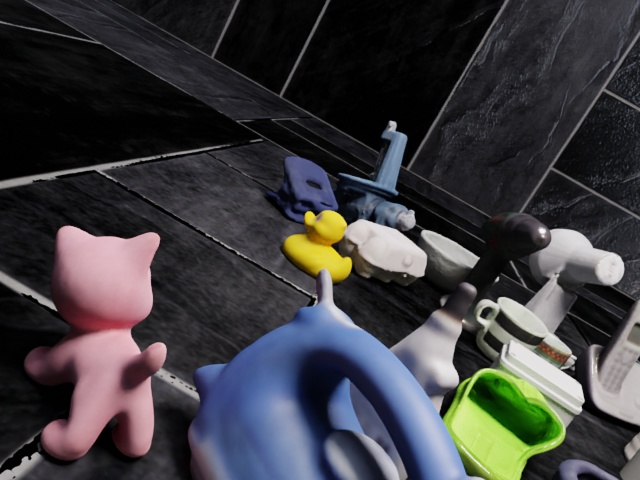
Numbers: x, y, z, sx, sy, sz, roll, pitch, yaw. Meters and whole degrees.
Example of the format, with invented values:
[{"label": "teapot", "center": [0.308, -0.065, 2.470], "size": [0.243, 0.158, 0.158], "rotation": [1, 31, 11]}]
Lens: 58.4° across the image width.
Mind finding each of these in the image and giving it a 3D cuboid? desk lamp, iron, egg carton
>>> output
[{"label": "desk lamp", "center": [0.455, 0.095, 1.064], "size": [0.118, 0.213, 0.203], "rotation": [26, 16, -12]}, {"label": "iron", "center": [0.027, 0.136, 0.327], "size": [0.119, 0.141, 0.257], "rotation": [15, 22, -42]}, {"label": "egg carton", "center": [0.104, 0.023, 0.939], "size": [0.151, 0.069, 0.107], "rotation": [14, 22, -44]}]

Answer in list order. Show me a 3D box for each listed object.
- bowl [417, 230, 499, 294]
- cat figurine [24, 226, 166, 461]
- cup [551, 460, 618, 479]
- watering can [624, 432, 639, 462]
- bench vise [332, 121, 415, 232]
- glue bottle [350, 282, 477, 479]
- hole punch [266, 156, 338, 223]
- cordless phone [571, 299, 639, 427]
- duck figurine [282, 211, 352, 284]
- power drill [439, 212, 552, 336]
[{"label": "bowl", "center": [0.245, 0.055, 1.076], "size": [0.167, 0.074, 0.167], "rotation": [27, 16, -8]}, {"label": "cat figurine", "center": [-0.131, 0.050, 0.357], "size": [0.067, 0.117, 0.127], "rotation": [13, 23, -46]}, {"label": "cup", "center": [0.183, 0.224, 0.413], "size": [0.118, 0.095, 0.091], "rotation": [18, 19, -35]}, {"label": "watering can", "center": [0.496, 0.239, 0.730], "size": [0.101, 0.194, 0.172], "rotation": [24, 17, -18]}, {"label": "bench vise", "center": [0.124, -0.100, 1.076], "size": [0.206, 0.219, 0.122], "rotation": [38, 18, 28]}, {"label": "glue bottle", "center": [0.068, 0.106, 0.433], "size": [0.037, 0.173, 0.078], "rotation": [13, 23, -45]}, {"label": "hole punch", "center": [-0.021, -0.084, 1.009], "size": [0.109, 0.091, 0.100], "rotation": [13, 22, -45]}, {"label": "cordless phone", "center": [0.488, 0.189, 0.885], "size": [0.148, 0.185, 0.094], "rotation": [23, 17, -21]}, {"label": "duck figurine", "center": [0.007, 0.003, 0.802], "size": [0.104, 0.086, 0.078], "rotation": [36, 17, 21]}, {"label": "power drill", "center": [0.280, 0.045, 0.923], "size": [0.075, 0.208, 0.229], "rotation": [29, 16, -2]}]
